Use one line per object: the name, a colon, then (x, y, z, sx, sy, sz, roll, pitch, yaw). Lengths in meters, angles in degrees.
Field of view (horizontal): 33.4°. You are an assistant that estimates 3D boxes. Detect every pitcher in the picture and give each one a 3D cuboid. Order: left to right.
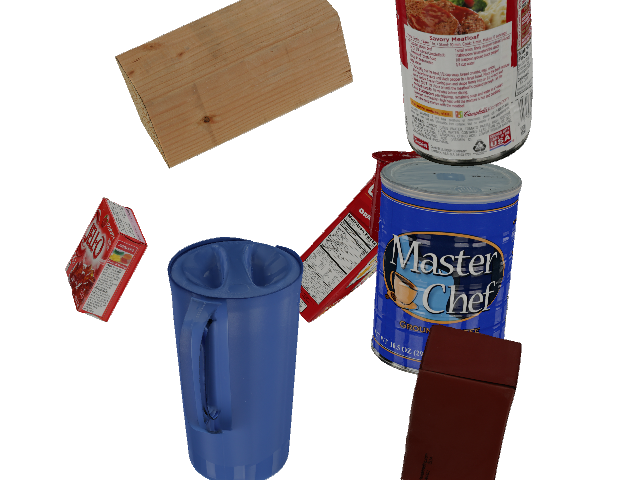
pitcher: (-0.089, 0.131, 1.089, 0.149, 0.243, 0.145, -11, 29, -24)

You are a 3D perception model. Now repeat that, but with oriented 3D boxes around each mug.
mug: (0.102, -0.035, 1.011, 0.117, 0.081, 0.093, 10, 13, 15)

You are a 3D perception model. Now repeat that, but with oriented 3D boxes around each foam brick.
foam brick: (0.078, 0.095, 0.593, 0.053, 0.078, 0.051, 12, 28, 10)

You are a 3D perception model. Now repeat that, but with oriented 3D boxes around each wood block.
wood block: (-0.083, -0.169, 1.058, 0.206, 0.091, 0.090, -26, 48, -10)

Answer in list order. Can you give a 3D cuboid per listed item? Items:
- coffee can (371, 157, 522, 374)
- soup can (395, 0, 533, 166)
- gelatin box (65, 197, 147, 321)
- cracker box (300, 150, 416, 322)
coffee can: (0.092, 0.018, 0.800, 0.103, 0.140, 0.103, 2, 19, -1)
soup can: (0.074, -0.098, 0.548, 0.068, 0.102, 0.068, -6, 36, 4)
gelatin box: (-0.177, 0.014, 0.871, 0.030, 0.073, 0.089, 25, 12, -27)
cracker box: (0.061, -0.014, 1.272, 0.214, 0.072, 0.163, -48, -9, 34)
